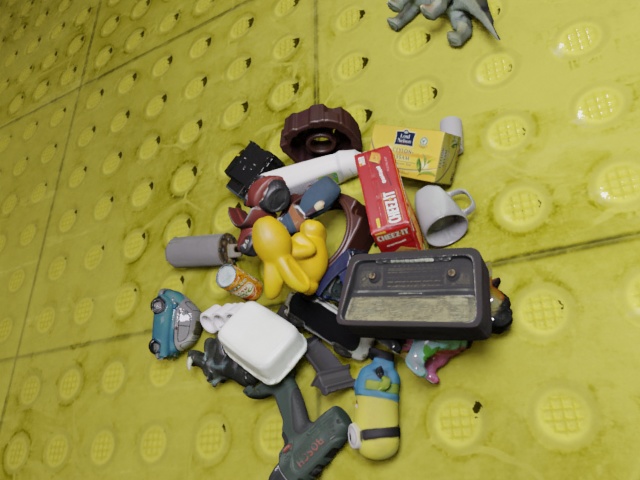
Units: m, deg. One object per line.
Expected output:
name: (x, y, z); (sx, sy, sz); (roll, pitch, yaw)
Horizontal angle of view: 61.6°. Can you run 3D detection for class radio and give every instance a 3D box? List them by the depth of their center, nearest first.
radio: (0.149, 0.086, 0.849); (0.230, 0.073, 0.131); (-3, 60, 27)

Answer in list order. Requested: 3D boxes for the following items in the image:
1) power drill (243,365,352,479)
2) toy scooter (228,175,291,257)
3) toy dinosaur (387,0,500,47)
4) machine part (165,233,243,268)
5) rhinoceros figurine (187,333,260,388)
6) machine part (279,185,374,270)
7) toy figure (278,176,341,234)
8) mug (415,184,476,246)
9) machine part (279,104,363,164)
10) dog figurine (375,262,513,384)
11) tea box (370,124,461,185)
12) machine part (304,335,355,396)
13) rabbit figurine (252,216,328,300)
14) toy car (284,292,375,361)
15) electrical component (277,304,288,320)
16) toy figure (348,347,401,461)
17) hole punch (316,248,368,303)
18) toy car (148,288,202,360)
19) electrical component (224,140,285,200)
power drill: (-0.066, 0.348, 0.986); (0.232, 0.086, 0.207); (-40, 49, 8)
toy scooter: (-0.141, -0.066, 1.141); (0.135, 0.075, 0.183); (39, 107, 47)
toy dinosaur: (0.271, -0.546, 1.182); (0.405, 0.131, 0.192); (34, 89, 32)
machine part: (-0.280, 0.026, 1.274); (0.243, 0.079, 0.079); (-3, 67, 32)
rhinoceros figurine: (-0.196, 0.254, 1.122); (0.191, 0.073, 0.112); (8, 83, 32)
machine part: (-0.002, -0.003, 1.109); (0.202, 0.087, 0.201); (23, 81, 36)
toy figure: (-0.026, -0.059, 1.060); (0.154, 0.064, 0.058); (-42, 90, 14)
mug: (0.226, -0.060, 0.997); (0.109, 0.080, 0.107); (-37, 44, 18)
machine part: (0.003, -0.218, 1.157); (0.179, 0.179, 0.056); (-14, 60, 26)
dog figurine: (0.210, 0.123, 0.907); (0.219, 0.108, 0.192); (-49, 49, -3)
tea box: (0.181, -0.169, 1.057); (0.170, 0.068, 0.098); (17, 101, 43)
machine part: (0.006, 0.233, 1.006); (0.139, 0.084, 0.039); (48, 141, 47)
rabbit figurine: (-0.068, 0.028, 0.973); (0.122, 0.173, 0.162); (-13, 58, 22)
toy car: (0.015, 0.156, 1.024); (0.202, 0.056, 0.073); (28, 99, 29)
electrical component: (-0.076, 0.175, 1.095); (0.102, 0.045, 0.078); (36, 91, 38)
toy figure: (0.099, 0.279, 0.915); (0.089, 0.082, 0.180); (-1, 65, 33)
hole punch: (0.066, 0.077, 1.004); (0.092, 0.142, 0.115); (9, 81, 44)
toy car: (-0.318, 0.189, 1.208); (0.103, 0.109, 0.161); (-2, 75, 12)
electrical component: (-0.166, -0.163, 1.305); (0.115, 0.058, 0.134); (34, 88, 40)
